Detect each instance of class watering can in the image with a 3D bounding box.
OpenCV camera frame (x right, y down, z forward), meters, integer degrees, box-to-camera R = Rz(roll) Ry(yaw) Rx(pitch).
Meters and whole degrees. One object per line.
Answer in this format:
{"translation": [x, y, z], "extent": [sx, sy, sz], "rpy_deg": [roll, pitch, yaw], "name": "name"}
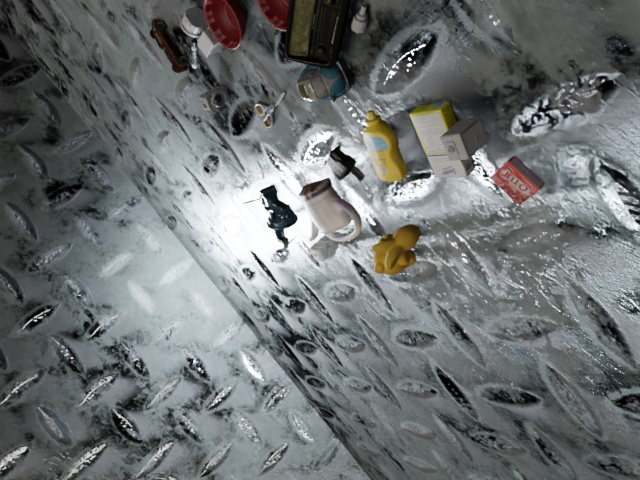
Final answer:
{"translation": [0.005, -0.085, 1.695], "extent": [0.345, 0.105, 0.222], "rpy_deg": [-11, 114, 58], "name": "watering can"}
